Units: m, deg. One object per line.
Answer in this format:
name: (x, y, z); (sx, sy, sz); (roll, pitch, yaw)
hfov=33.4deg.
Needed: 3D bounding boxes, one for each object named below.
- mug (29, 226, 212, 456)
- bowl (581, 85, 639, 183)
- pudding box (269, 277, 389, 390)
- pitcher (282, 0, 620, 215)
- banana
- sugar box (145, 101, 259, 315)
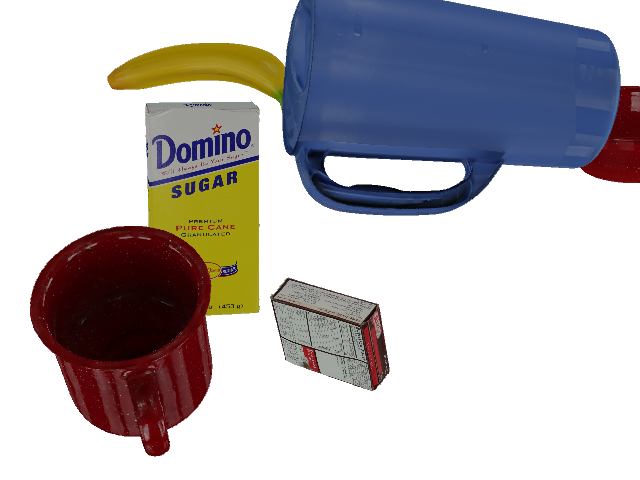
mug: (-0.098, 0.062, 0.571); (0.093, 0.117, 0.081); (-16, -39, -12)
bowl: (0.284, -0.094, 0.976); (0.162, 0.055, 0.162); (-4, 24, 2)
pudding box: (0.010, 0.093, 1.067); (0.114, 0.090, 0.039); (14, 42, 30)
pitcher: (0.094, -0.108, 0.805); (0.242, 0.149, 0.145); (5, 33, -10)
banana: (-0.109, -0.165, 1.036); (0.198, 0.037, 0.069); (9, 45, 19)
sugar box: (-0.098, -0.026, 0.893); (0.093, 0.176, 0.048); (-3, 16, -11)
